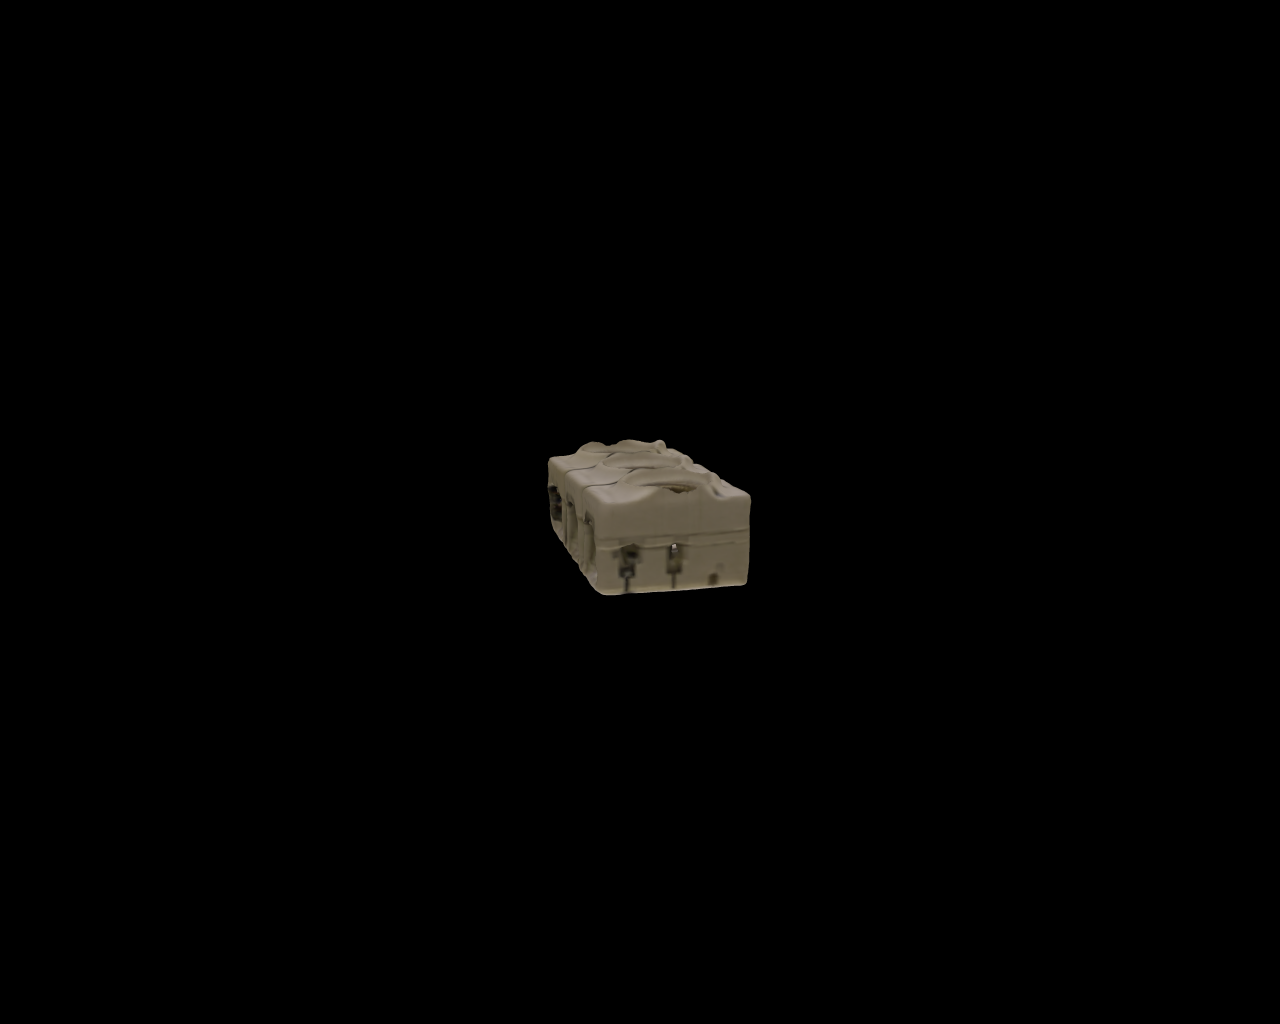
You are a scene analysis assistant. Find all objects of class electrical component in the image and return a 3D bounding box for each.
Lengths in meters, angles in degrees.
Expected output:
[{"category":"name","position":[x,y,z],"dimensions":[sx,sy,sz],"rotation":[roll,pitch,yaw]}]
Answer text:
[{"category":"electrical component","position":[0.001,-0.003,0.650],"dimensions":[0.089,0.061,0.150],"rotation":[-4,15,-15]}]
